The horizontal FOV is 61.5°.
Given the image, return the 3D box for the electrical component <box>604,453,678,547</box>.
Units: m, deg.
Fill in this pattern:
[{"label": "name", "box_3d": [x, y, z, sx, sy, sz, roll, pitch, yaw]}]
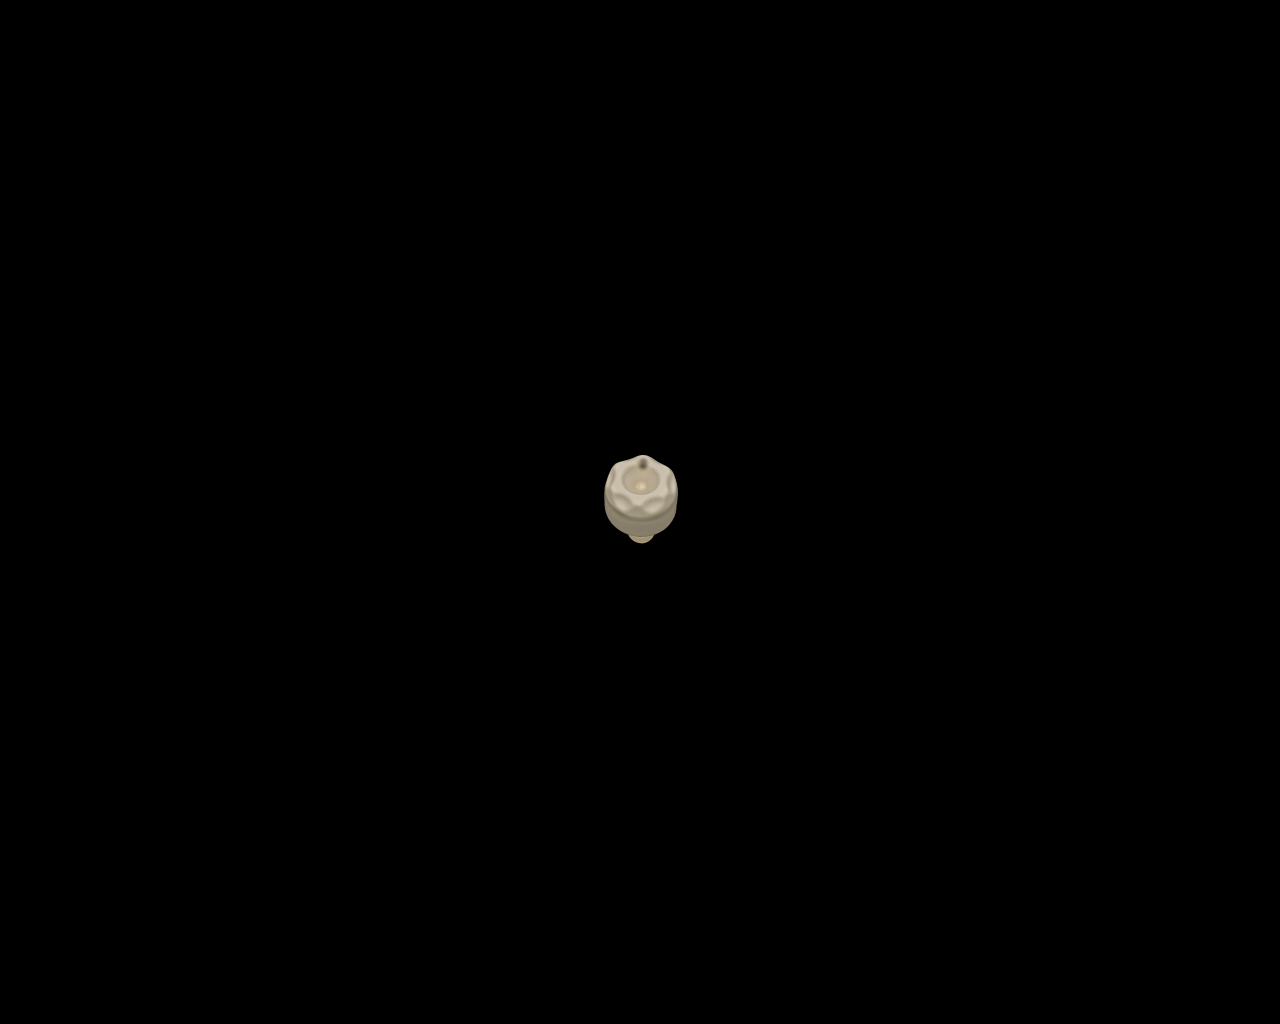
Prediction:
[{"label": "electrical component", "box_3d": [0.001, -0.003, 0.650, 0.043, 0.043, 0.062, 0, -35, 0]}]
